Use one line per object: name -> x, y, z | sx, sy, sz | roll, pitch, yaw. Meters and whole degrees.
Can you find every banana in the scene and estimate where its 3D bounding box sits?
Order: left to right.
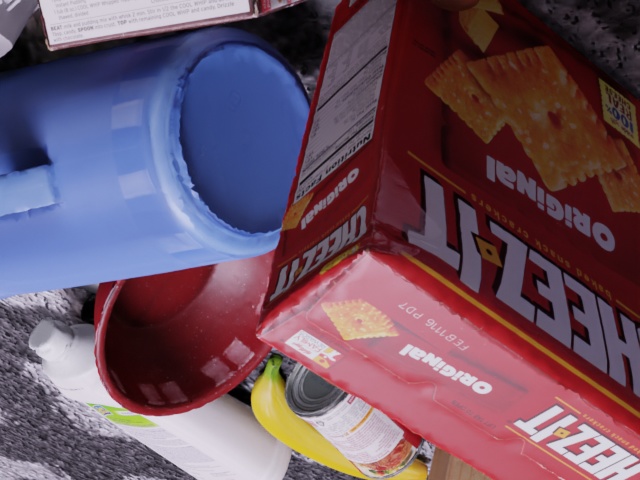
banana -> 0.006, 0.166, 0.915 | 0.197, 0.037, 0.070 | 38, 141, -27

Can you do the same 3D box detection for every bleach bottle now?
bleach bottle -> -0.135, 0.134, 0.889 | 0.103, 0.068, 0.250 | -9, 144, 37

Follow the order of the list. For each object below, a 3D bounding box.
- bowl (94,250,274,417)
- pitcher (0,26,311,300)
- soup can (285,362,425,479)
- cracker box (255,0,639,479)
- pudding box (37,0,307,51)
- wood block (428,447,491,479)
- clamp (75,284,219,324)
bowl -> -0.088, 0.033, 0.693 | 0.055, 0.162, 0.162 | 36, 162, 38
pitcher -> -0.127, -0.034, 0.557 | 0.243, 0.149, 0.144 | -6, 144, 43
soup can -> 0.027, 0.132, 0.826 | 0.069, 0.068, 0.102 | -11, 137, 37
cracker box -> 0.075, -0.015, 0.453 | 0.164, 0.213, 0.072 | 33, 131, -20
pudding box -> -0.057, -0.116, 0.480 | 0.114, 0.089, 0.039 | -5, 109, 29
wood block -> 0.119, 0.198, 0.751 | 0.090, 0.206, 0.091 | 17, 147, 2
clamp -> -0.127, 0.044, 0.800 | 0.171, 0.039, 0.120 | 11, 163, 9
